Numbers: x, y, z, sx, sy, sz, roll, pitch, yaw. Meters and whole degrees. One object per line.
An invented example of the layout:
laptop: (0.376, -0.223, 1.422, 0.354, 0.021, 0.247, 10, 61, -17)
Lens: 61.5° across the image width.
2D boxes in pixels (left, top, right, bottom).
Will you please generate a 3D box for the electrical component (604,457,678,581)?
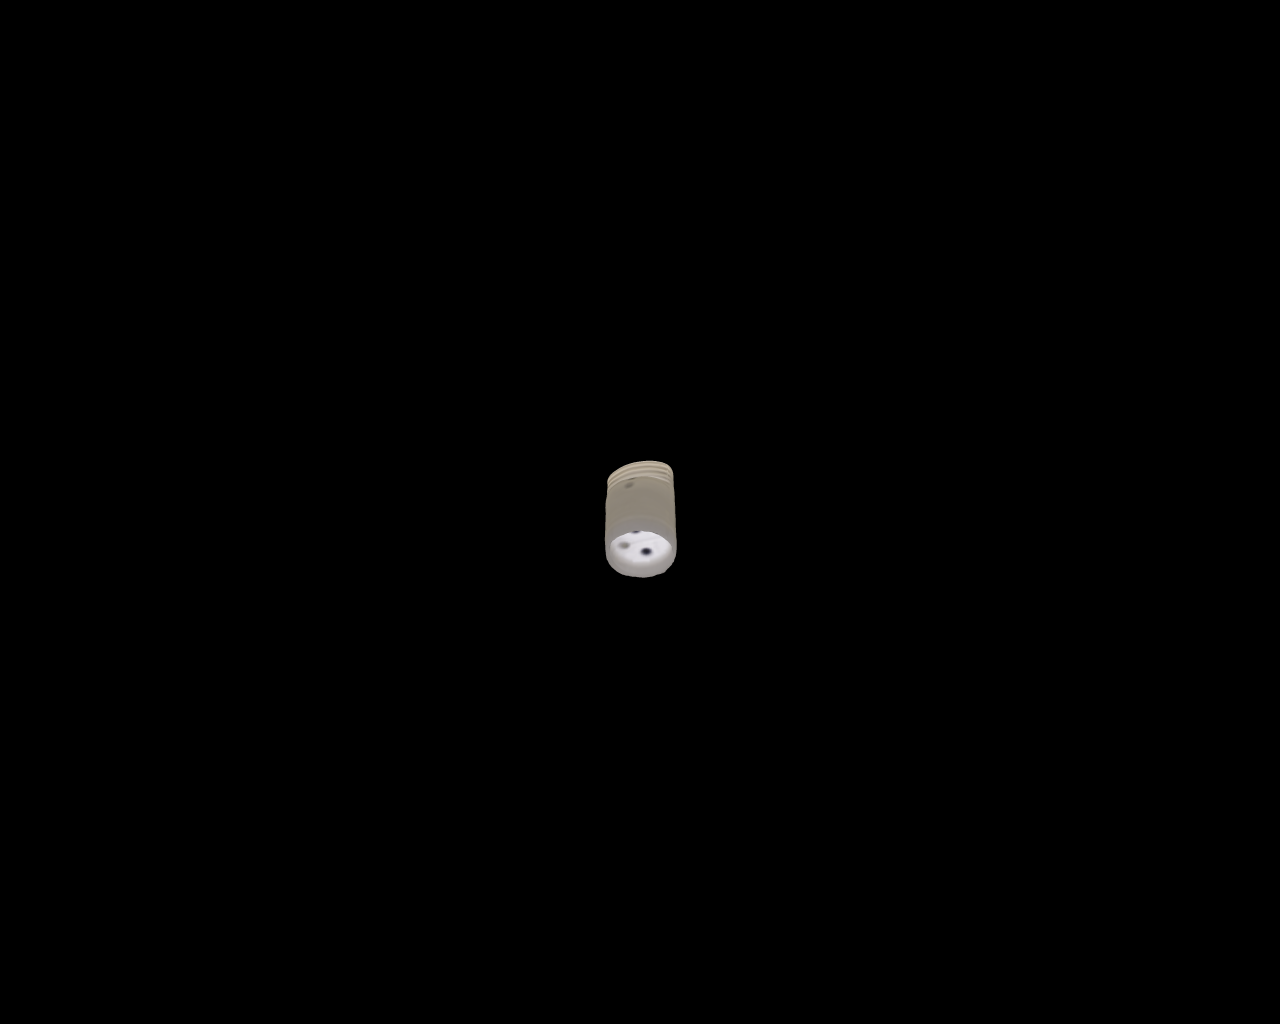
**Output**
electrical component: (0.001, -0.003, 0.650, 0.043, 0.043, 0.081, 0, 44, 0)
